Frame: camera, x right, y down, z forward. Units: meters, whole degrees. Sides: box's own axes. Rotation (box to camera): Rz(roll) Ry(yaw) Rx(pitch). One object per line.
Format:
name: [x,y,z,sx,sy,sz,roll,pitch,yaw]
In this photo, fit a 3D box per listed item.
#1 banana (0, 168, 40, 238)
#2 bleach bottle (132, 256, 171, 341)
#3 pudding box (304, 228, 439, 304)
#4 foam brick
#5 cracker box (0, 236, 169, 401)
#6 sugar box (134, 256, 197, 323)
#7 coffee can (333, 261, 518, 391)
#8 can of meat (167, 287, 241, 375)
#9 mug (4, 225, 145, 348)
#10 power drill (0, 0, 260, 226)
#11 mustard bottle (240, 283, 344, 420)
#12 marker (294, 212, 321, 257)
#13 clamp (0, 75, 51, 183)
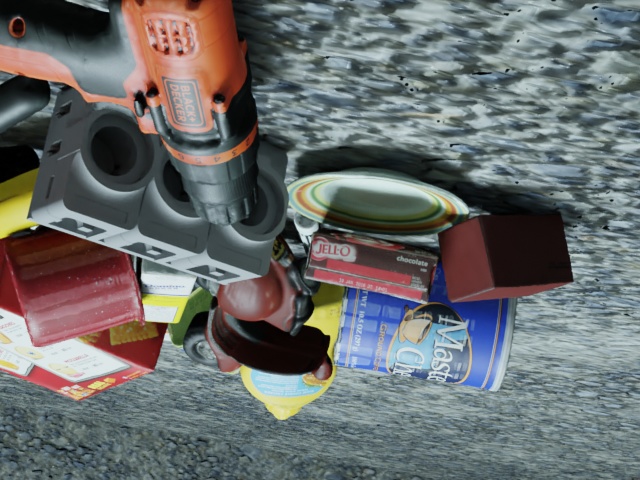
banana: [-0.207,-0.027,0.762,0.198,0.037,0.069,-17,-179,32]
bleach bottle: [-0.179,0.066,1.122,0.103,0.068,0.250,0,164,22]
pudding box: [0.038,0.017,0.789,0.090,0.039,0.113,13,-179,3]
foam brick: [0.130,0.013,0.752,0.078,0.053,0.051,-1,167,-33]
cracker box: [-0.264,0.063,0.942,0.213,0.072,0.164,28,150,-25]
sugar box: [-0.117,0.003,0.822,0.048,0.093,0.176,5,165,-13]
coffee can: [0.088,0.067,0.904,0.140,0.103,0.103,9,163,2]
can of meat: [-0.091,0.082,1.078,0.102,0.057,0.083,-38,139,20]
mug: [-0.183,0.022,0.782,0.081,0.117,0.093,-16,135,-15]
power drill: [-0.125,-0.078,0.563,0.188,0.057,0.184,6,143,8]
mustard bottle: [-0.029,0.112,1.046,0.096,0.058,0.192,-1,134,-10]
marker: [-0.006,0.001,0.885,0.020,0.020,0.121,7,163,7]
clamp: [-0.275,-0.043,0.708,0.209,0.036,0.165,-23,173,-14]
